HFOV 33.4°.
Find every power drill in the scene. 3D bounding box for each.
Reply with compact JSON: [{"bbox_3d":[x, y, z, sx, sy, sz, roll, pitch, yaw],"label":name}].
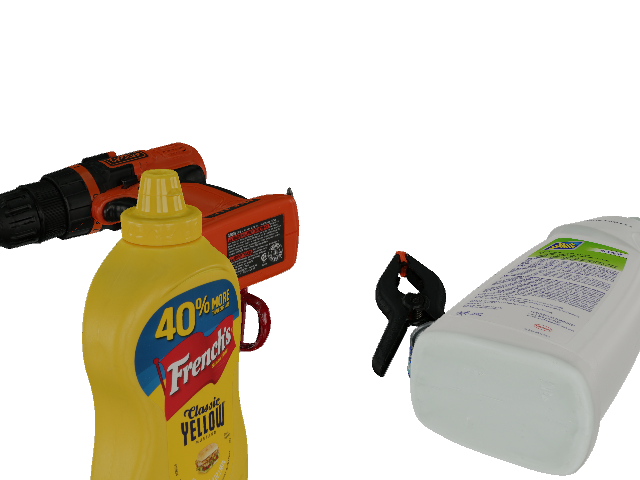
[{"bbox_3d":[-0.122,-0.016,0.750,0.184,0.057,0.188,-22,32,-37],"label":"power drill"}]

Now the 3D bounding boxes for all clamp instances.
[{"bbox_3d":[0.115,0.081,1.180,0.120,0.171,0.039,5,-43,-5],"label":"clamp"}]

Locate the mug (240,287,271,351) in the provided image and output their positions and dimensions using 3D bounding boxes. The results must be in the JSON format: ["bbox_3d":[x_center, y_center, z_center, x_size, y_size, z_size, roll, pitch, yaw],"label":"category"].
[{"bbox_3d":[-0.097,0.063,0.949,0.117,0.081,0.093,15,26,20],"label":"mug"}]

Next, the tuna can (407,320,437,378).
[{"bbox_3d":[0.118,0.103,0.916,0.086,0.034,0.086,3,26,-2],"label":"tuna can"}]

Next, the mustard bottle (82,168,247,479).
[{"bbox_3d":[-0.080,0.058,0.557,0.058,0.192,0.096,11,19,36],"label":"mustard bottle"}]

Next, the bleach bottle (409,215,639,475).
[{"bbox_3d":[0.152,0.039,0.620,0.103,0.068,0.250,14,26,31],"label":"bleach bottle"}]
